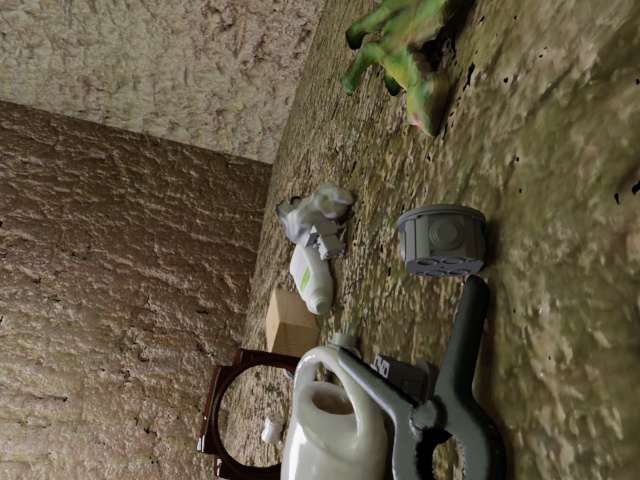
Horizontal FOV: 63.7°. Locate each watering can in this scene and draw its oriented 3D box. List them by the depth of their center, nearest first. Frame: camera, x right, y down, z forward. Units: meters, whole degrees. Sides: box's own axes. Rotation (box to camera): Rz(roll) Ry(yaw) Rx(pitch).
[{"bbox_3d":[0.029,0.259,0.551,0.351,0.104,0.222,-144,62,-65],"label":"watering can"}]

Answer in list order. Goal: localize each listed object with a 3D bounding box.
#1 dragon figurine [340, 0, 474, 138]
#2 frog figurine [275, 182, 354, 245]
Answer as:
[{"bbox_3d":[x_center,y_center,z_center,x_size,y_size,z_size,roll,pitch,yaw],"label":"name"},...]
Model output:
[{"bbox_3d":[0.146,-0.330,0.723,0.241,0.121,0.415,-16,63,58],"label":"dragon figurine"},{"bbox_3d":[0.003,-0.053,1.050,0.137,0.159,0.124,12,-106,-58],"label":"frog figurine"}]
